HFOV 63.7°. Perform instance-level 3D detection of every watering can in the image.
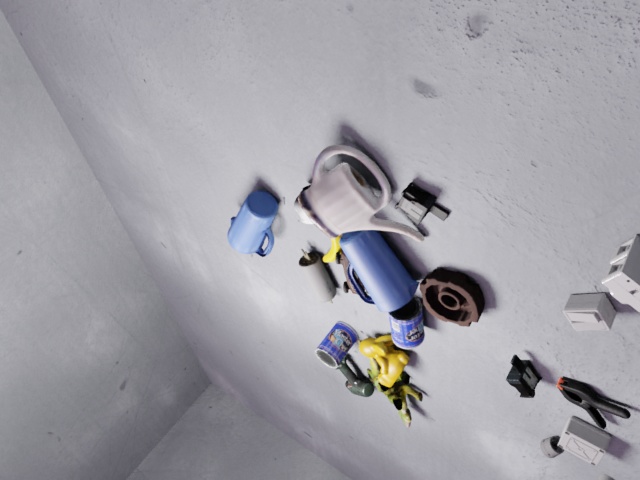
[{"bbox_3d":[0.093,-0.078,1.313,0.222,0.106,0.345,-34,105,22],"label":"watering can"}]

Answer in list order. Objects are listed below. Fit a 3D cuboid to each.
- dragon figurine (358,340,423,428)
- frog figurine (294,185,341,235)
[{"bbox_3d":[0.236,0.537,1.948,0.410,0.123,0.240,54,157,0],"label":"dragon figurine"},{"bbox_3d":[0.004,-0.073,1.451,0.136,0.125,0.158,-14,108,30],"label":"frog figurine"}]
